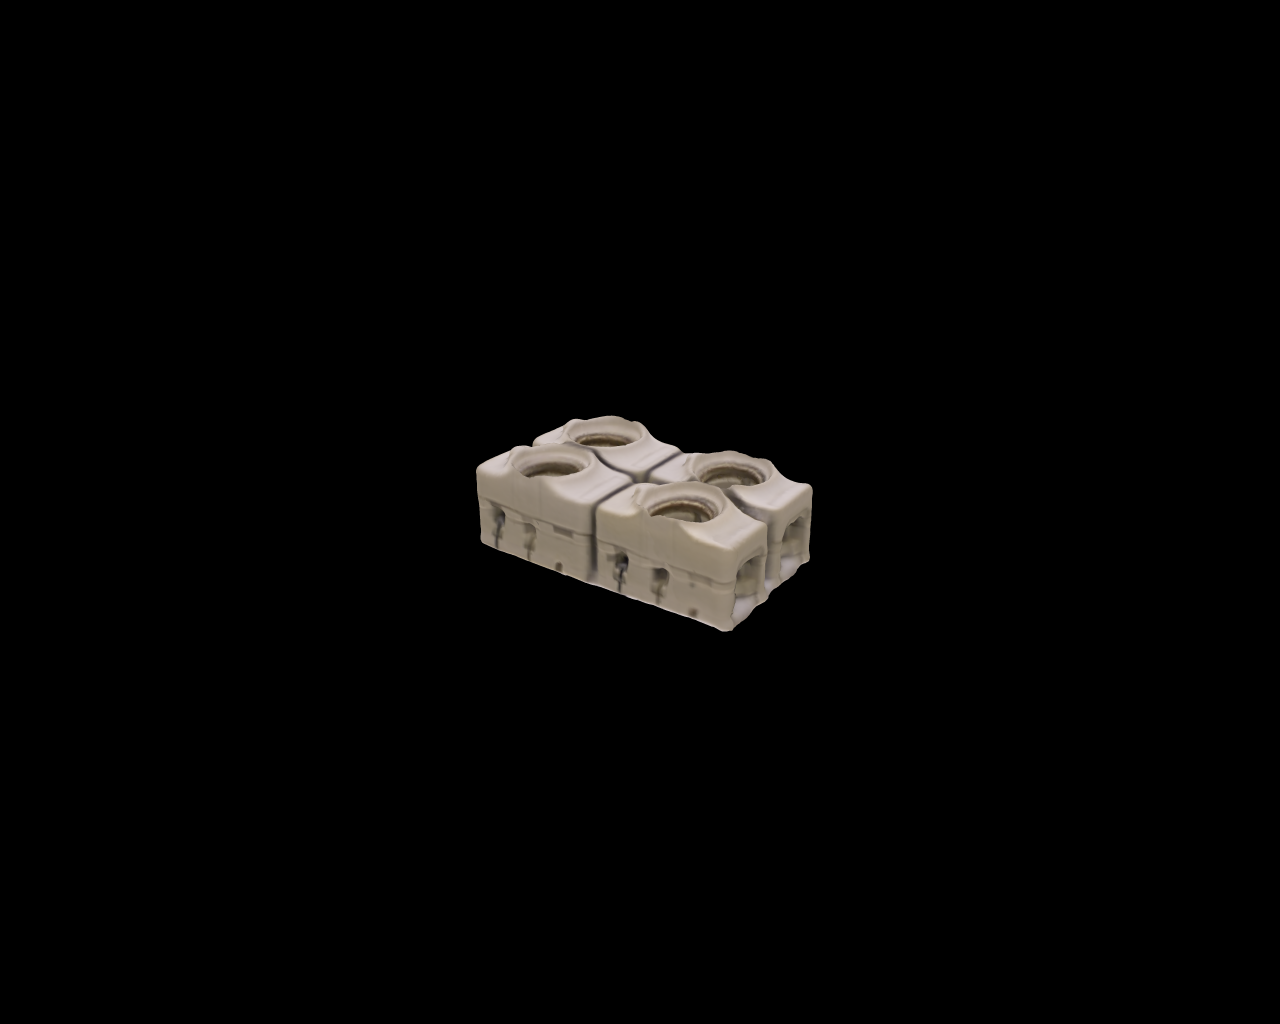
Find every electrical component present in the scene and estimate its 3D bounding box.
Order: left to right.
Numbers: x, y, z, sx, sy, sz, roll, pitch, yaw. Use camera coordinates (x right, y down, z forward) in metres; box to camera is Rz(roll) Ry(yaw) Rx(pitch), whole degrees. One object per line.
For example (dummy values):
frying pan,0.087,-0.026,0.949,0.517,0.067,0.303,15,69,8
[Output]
electrical component,0.001,-0.003,0.650,0.186,0.060,0.106,18,32,31
